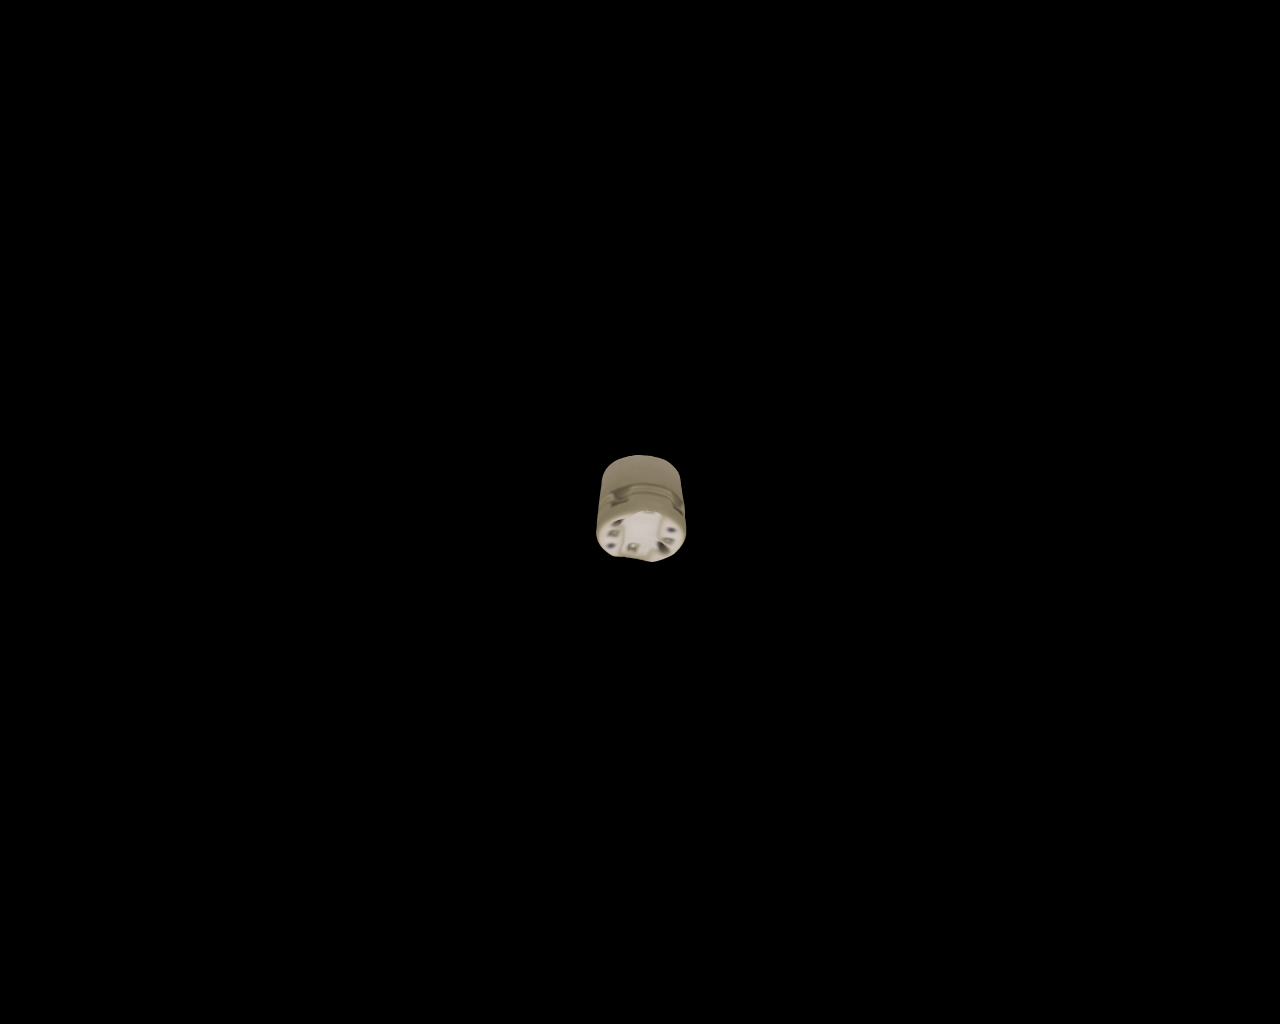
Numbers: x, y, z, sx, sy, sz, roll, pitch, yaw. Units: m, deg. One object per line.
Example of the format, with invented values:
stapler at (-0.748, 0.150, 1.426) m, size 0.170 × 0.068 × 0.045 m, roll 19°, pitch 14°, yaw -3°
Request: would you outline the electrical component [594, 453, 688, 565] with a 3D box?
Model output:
electrical component at (0.001, -0.003, 0.650) m, size 0.055 × 0.047 × 0.055 m, roll 0°, pitch -37°, yaw 0°
